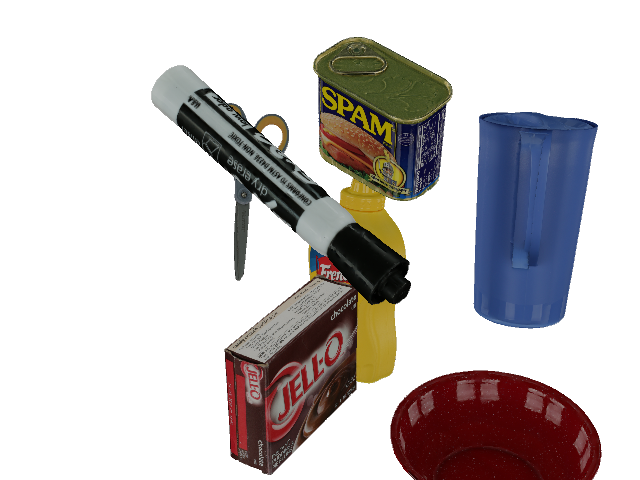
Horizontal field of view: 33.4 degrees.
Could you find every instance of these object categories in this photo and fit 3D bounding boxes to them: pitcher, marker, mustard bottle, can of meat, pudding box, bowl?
[{"bbox_3d":[0.239,-0.024,1.234,0.149,0.243,0.145,-6,17,-32],"label":"pitcher"},{"bbox_3d":[-0.014,-0.020,0.368,0.121,0.020,0.020,42,20,24],"label":"marker"},{"bbox_3d":[0.032,0.028,0.981,0.096,0.192,0.058,19,21,37],"label":"mustard bottle"},{"bbox_3d":[0.043,-0.087,0.782,0.102,0.084,0.057,34,56,29],"label":"can of meat"},{"bbox_3d":[-0.017,0.088,0.719,0.039,0.090,0.113,17,34,26],"label":"pudding box"},{"bbox_3d":[0.135,0.172,0.838,0.162,0.055,0.162,0,32,0],"label":"bowl"}]

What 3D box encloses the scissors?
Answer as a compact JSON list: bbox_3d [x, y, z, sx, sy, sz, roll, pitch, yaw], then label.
[{"bbox_3d":[-0.070,-0.061,1.213,0.096,0.202,0.016,-11,-7,-13],"label":"scissors"}]
